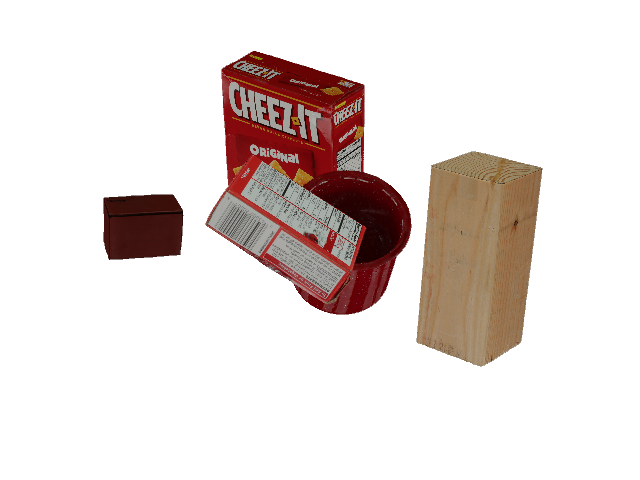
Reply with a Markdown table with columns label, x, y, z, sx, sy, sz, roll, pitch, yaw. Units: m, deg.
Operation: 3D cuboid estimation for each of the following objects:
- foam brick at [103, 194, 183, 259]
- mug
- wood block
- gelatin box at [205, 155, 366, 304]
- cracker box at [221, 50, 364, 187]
| label | x | y | z | sx | sy | sz | roll | pitch | yaw |
| --- | --- | --- | --- | --- | --- | --- | --- | --- | --- |
| foam brick | -0.188 | -0.015 | 1.127 | 0.078 | 0.051 | 0.053 | -4 | 24 | -17 |
| mug | 0.008 | 0.000 | 0.842 | 0.117 | 0.093 | 0.081 | 26 | -33 | 11 |
| wood block | 0.172 | 0.018 | 1.164 | 0.090 | 0.206 | 0.090 | 18 | 25 | 36 |
| gelatin box | -0.019 | -0.008 | 0.644 | 0.089 | 0.030 | 0.073 | 33 | 22 | -5 |
| cracker box | -0.033 | -0.098 | 1.266 | 0.164 | 0.214 | 0.072 | 22 | 41 | 29 |
